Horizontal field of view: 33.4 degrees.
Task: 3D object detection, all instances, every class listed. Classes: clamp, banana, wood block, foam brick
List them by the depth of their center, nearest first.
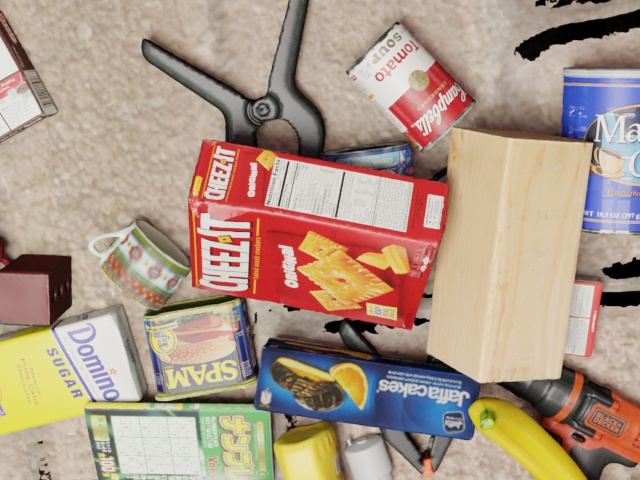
[{"bbox_3d":[0.163,0.011,0.928,0.090,0.091,0.206,0,101,-25],"label":"wood block"},{"bbox_3d":[0.186,0.189,0.949,0.037,0.069,0.197,-36,124,21],"label":"banana"},{"bbox_3d":[-0.046,-0.131,0.986,0.164,0.036,0.210,-29,100,7],"label":"clamp"},{"bbox_3d":[-0.270,0.047,1.013,0.051,0.078,0.053,1,102,2],"label":"foam brick"},{"bbox_3d":[0.099,0.140,1.026,0.120,0.039,0.171,-18,99,11],"label":"clamp"}]

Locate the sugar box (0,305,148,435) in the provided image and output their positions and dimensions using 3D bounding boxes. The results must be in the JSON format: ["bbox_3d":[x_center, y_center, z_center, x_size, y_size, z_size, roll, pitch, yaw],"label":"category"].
[{"bbox_3d":[-0.267,0.131,1.044,0.176,0.048,0.093,-15,99,7],"label":"sugar box"}]

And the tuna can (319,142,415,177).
[{"bbox_3d":[0.042,-0.067,0.967,0.086,0.086,0.034,-7,98,5],"label":"tuna can"}]

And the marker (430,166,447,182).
[{"bbox_3d":[0.100,-0.045,1.001,0.121,0.020,0.020,-36,96,9],"label":"marker"}]

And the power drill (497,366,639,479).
[{"bbox_3d":[0.214,0.213,1.021,0.184,0.057,0.188,27,101,-1],"label":"power drill"}]

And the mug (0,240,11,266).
[{"bbox_3d":[-0.344,0.027,1.015,0.117,0.093,0.081,28,97,-32],"label":"mug"}]

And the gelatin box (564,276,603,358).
[{"bbox_3d":[0.216,0.068,1.009,0.089,0.030,0.073,6,101,5],"label":"gelatin box"}]

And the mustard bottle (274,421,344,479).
[{"bbox_3d":[0.007,0.275,1.014,0.058,0.096,0.191,-14,90,7],"label":"mustard bottle"}]

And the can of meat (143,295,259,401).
[{"bbox_3d":[-0.114,0.101,1.024,0.102,0.057,0.084,-9,97,5],"label":"can of meat"}]

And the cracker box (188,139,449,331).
[{"bbox_3d":[-0.006,0.001,0.944,0.213,0.164,0.072,10,60,1],"label":"cracker box"}]

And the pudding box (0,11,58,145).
[{"bbox_3d":[-0.315,-0.146,1.001,0.090,0.039,0.113,-27,95,10],"label":"pudding box"}]

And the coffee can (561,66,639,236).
[{"bbox_3d":[0.264,-0.081,0.942,0.103,0.103,0.140,1,101,3],"label":"coffee can"}]

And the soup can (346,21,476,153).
[{"bbox_3d":[0.081,-0.138,0.961,0.068,0.068,0.102,-44,94,10],"label":"soup can"}]
